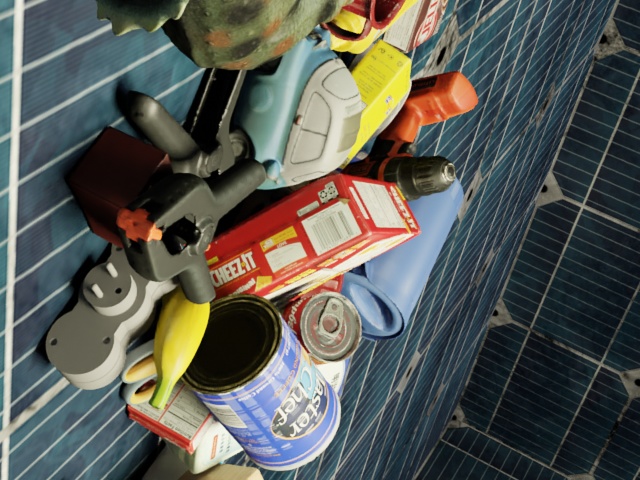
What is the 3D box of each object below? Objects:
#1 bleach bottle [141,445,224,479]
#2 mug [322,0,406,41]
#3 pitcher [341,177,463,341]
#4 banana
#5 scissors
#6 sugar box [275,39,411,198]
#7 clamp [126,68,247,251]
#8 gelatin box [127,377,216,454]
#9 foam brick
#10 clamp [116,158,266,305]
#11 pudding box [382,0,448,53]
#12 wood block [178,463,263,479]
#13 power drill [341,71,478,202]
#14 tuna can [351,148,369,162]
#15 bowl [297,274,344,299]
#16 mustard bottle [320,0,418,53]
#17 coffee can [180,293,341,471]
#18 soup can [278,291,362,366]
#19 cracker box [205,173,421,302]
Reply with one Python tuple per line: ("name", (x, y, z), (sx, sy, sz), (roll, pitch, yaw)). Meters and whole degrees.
("bleach bottle", (-0.138, 0.236, 1.148), (0.250, 0.068, 0.102), (-58, 163, -26))
("mug", (0.029, -0.228, 0.918), (0.093, 0.081, 0.117), (-45, 155, -49))
("pitcher", (0.100, 0.012, 1.438), (0.149, 0.145, 0.242), (-26, -154, 54))
("banana", (-0.118, 0.065, 0.877), (0.070, 0.037, 0.198), (-53, -168, 13))
("scissors", (-0.108, 0.102, 0.999), (0.201, 0.016, 0.096), (-16, 146, -41))
("sugar box", (0.022, -0.112, 1.073), (0.176, 0.048, 0.093), (-53, 170, -6))
("clamp", (-0.102, -0.068, 0.832), (0.164, 0.036, 0.210), (-46, 154, -49))
("gelatin box", (-0.129, 0.148, 1.016), (0.089, 0.073, 0.030), (-56, 164, -28))
("foam brick", (-0.135, -0.032, 0.756), (0.053, 0.051, 0.078), (-57, 163, -22))
("clamp", (-0.097, 0.001, 0.763), (0.171, 0.039, 0.120), (-14, 122, -66))
("pudding box", (0.117, -0.276, 1.198), (0.089, 0.039, 0.114), (-43, 153, -52))
("wood block", (-0.136, 0.311, 1.017), (0.205, 0.091, 0.090), (-40, 118, -44))
("power drill", (0.106, -0.112, 1.210), (0.057, 0.185, 0.187), (55, 53, -27))
("tuna can", (0.048, -0.067, 1.313), (0.086, 0.034, 0.086), (-55, 162, -29))
("bowl", (-0.034, 0.085, 1.250), (0.162, 0.055, 0.162), (-55, 162, -28))
("mustard bottle", (0.052, -0.233, 1.024), (0.191, 0.058, 0.096), (-50, 171, -41))
("coffee can", (-0.053, 0.129, 0.956), (0.102, 0.103, 0.140), (-57, 140, -23))
("soup can", (-0.015, 0.091, 1.047), (0.102, 0.068, 0.068), (-18, -147, 57))
("cracker box", (-0.007, 0.001, 1.045), (0.164, 0.072, 0.213), (-28, 173, 16))
